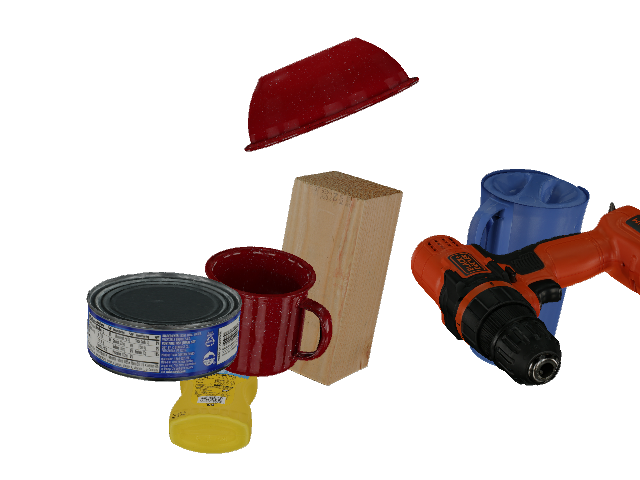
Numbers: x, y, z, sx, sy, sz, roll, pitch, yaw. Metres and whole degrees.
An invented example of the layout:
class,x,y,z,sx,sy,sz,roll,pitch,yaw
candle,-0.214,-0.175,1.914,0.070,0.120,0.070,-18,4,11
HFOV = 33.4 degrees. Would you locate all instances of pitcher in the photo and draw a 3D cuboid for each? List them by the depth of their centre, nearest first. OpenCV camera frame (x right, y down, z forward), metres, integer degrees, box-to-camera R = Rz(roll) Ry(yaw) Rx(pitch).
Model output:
class,x,y,z,sx,sy,sz,roll,pitch,yaw
pitcher,0.249,0.041,1.359,0.149,0.243,0.145,5,24,1

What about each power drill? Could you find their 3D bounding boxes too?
class,x,y,z,sx,sy,sz,roll,pitch,yaw
power drill,0.180,0.034,0.781,0.187,0.057,0.184,-10,28,-16

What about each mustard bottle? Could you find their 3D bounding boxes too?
class,x,y,z,sx,sy,sz,roll,pitch,yaw
mustard bottle,-0.127,0.185,1.321,0.096,0.058,0.191,0,26,1

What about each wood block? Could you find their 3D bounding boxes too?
class,x,y,z,sx,sy,sz,roll,pitch,yaw
wood block,0.012,0.038,1.158,0.090,0.206,0.090,19,18,28

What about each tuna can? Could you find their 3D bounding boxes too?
class,x,y,z,sx,sy,sz,roll,pitch,yaw
tuna can,-0.087,0.047,0.598,0.086,0.034,0.086,4,17,-1

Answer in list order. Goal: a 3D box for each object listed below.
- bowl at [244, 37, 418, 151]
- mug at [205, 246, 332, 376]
class,x,y,z,sx,sy,sz,roll,pitch,yaw
bowl,0.000,-0.131,0.914,0.162,0.055,0.162,-22,9,3
mug,-0.043,0.064,0.897,0.117,0.081,0.093,17,26,20
